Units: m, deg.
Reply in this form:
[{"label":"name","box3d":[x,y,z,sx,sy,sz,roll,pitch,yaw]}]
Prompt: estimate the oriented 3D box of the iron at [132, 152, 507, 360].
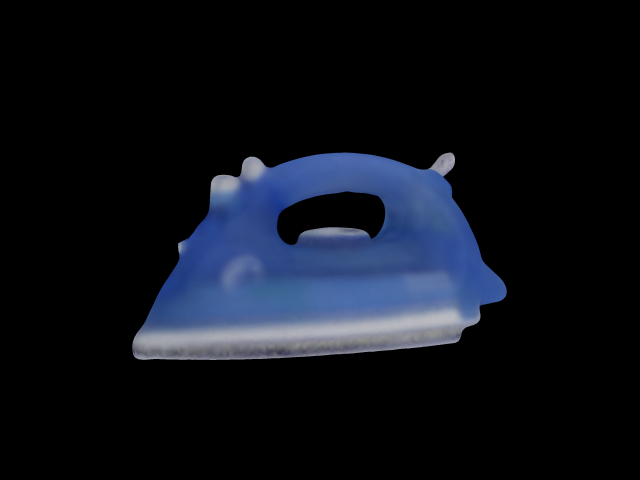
[{"label":"iron","box3d":[0.004,0.001,0.400,0.259,0.141,0.118,0,0,-28]}]
